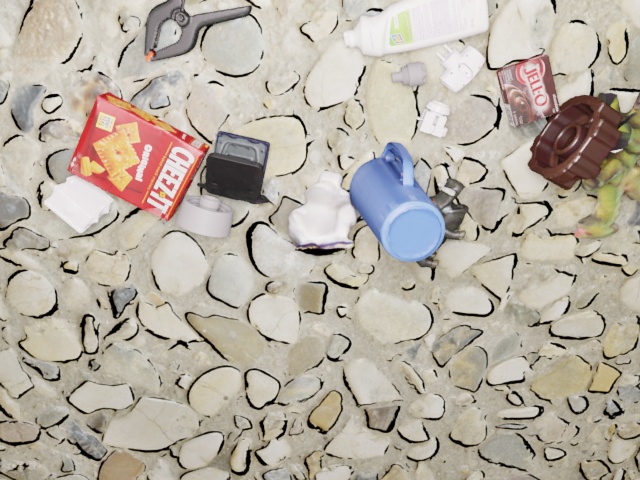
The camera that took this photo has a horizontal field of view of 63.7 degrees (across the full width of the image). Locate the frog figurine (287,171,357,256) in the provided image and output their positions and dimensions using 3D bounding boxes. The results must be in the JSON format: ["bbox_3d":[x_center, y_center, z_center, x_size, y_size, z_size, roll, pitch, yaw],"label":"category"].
[{"bbox_3d":[0.003,-0.052,1.026,0.137,0.121,0.162,-6,73,10],"label":"frog figurine"}]

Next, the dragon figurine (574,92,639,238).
[{"bbox_3d":[0.620,-0.171,0.995,0.241,0.124,0.405,23,110,-26],"label":"dragon figurine"}]
